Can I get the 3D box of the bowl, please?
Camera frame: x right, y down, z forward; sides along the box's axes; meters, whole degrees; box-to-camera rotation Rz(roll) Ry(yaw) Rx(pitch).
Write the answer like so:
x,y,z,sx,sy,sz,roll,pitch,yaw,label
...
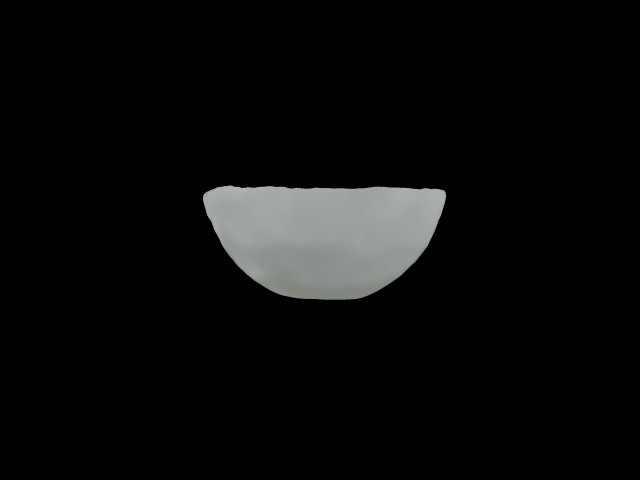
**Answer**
x,y,z,sx,sy,sz,roll,pitch,yaw,label
0.004,0.001,0.400,0.167,0.075,0.167,0,3,0,bowl
